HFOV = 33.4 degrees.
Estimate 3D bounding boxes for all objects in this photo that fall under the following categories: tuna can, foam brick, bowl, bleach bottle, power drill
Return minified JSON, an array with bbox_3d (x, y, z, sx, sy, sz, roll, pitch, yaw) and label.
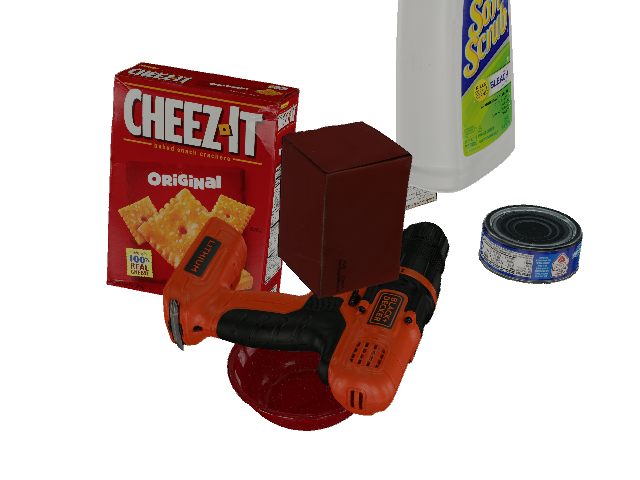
[{"bbox_3d":[0.180,0.002,0.913,0.086,0.034,0.086,1,28,-1],"label":"tuna can"},{"bbox_3d":[0.011,-0.017,0.573,0.052,0.078,0.051,-12,35,-26],"label":"foam brick"},{"bbox_3d":[-0.013,0.143,1.096,0.162,0.055,0.162,-2,36,2],"label":"bowl"},{"bbox_3d":[0.090,-0.166,0.743,0.068,0.251,0.102,19,38,37],"label":"bleach bottle"},{"bbox_3d":[-0.008,0.036,0.794,0.188,0.057,0.184,11,41,17],"label":"power drill"}]

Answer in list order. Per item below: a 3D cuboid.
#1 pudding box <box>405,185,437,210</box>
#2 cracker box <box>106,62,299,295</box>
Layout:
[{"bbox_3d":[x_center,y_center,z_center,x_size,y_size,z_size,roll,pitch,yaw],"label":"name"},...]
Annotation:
[{"bbox_3d":[0.054,-0.059,1.136,0.113,0.039,0.090,-20,32,-24],"label":"pudding box"},{"bbox_3d":[-0.116,-0.048,1.019,0.164,0.214,0.072,11,22,12],"label":"cracker box"}]
